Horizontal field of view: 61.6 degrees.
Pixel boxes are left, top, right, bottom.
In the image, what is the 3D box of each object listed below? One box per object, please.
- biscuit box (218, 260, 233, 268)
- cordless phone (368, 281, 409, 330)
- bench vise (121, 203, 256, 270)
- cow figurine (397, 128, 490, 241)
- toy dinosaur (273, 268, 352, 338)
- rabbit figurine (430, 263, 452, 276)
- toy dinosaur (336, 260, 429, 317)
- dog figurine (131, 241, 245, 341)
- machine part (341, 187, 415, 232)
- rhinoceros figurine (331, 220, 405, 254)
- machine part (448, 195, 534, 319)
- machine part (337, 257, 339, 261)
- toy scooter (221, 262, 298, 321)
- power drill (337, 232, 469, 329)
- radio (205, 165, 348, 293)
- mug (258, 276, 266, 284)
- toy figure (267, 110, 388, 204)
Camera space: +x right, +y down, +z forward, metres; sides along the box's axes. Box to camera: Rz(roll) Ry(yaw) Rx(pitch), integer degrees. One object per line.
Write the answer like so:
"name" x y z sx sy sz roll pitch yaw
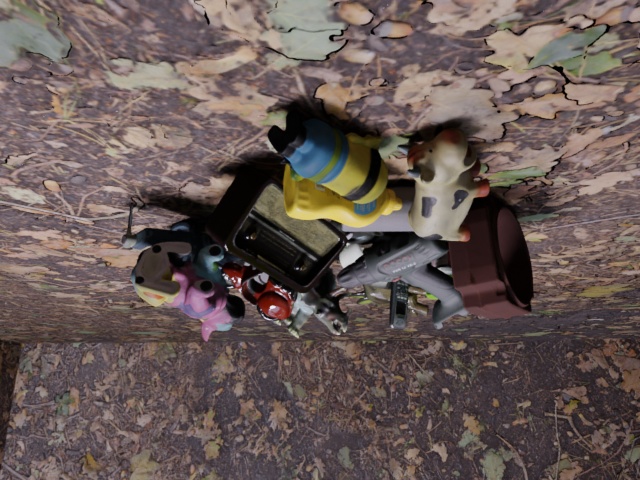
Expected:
"biscuit box" -0.227 0.050 1.258 0.059 0.063 0.202 -7 161 24
"cordless phone" 0.153 0.114 1.256 0.146 0.184 0.089 14 162 -39
"bench vise" -0.257 0.009 1.040 0.224 0.129 0.240 -18 159 39
"cow figurine" 0.170 -0.077 0.768 0.127 0.085 0.194 -5 141 -8
"toy dinosaur" -0.051 0.130 1.382 0.131 0.192 0.405 42 177 -21
"rabbit figurine" 0.261 0.060 1.183 0.170 0.121 0.159 -14 151 32
"toy dinosaur" 0.168 0.128 1.439 0.199 0.105 0.470 -4 152 27
"dog figurine" -0.236 0.105 0.994 0.192 0.108 0.219 4 145 -3
"machine part" 0.120 -0.052 0.900 0.243 0.079 0.079 1 163 2
"rhinoceros figurine" 0.111 -0.017 1.019 0.190 0.073 0.112 5 163 -15
"machine part" 0.311 0.034 0.965 0.087 0.201 0.201 -17 155 34
"machine part" 0.022 0.029 1.231 0.139 0.039 0.084 13 150 -30
"toy scooter" -0.115 0.091 1.136 0.184 0.075 0.135 37 124 -14
"power drill" 0.174 0.076 1.010 0.207 0.086 0.232 42 129 -14
"radio" -0.067 -0.009 0.880 0.229 0.131 0.073 36 180 -45
"mug" -0.109 0.048 1.193 0.107 0.109 0.081 17 -164 -13
"toy figure" 0.016 -0.104 0.713 0.082 0.089 0.180 -7 165 43
